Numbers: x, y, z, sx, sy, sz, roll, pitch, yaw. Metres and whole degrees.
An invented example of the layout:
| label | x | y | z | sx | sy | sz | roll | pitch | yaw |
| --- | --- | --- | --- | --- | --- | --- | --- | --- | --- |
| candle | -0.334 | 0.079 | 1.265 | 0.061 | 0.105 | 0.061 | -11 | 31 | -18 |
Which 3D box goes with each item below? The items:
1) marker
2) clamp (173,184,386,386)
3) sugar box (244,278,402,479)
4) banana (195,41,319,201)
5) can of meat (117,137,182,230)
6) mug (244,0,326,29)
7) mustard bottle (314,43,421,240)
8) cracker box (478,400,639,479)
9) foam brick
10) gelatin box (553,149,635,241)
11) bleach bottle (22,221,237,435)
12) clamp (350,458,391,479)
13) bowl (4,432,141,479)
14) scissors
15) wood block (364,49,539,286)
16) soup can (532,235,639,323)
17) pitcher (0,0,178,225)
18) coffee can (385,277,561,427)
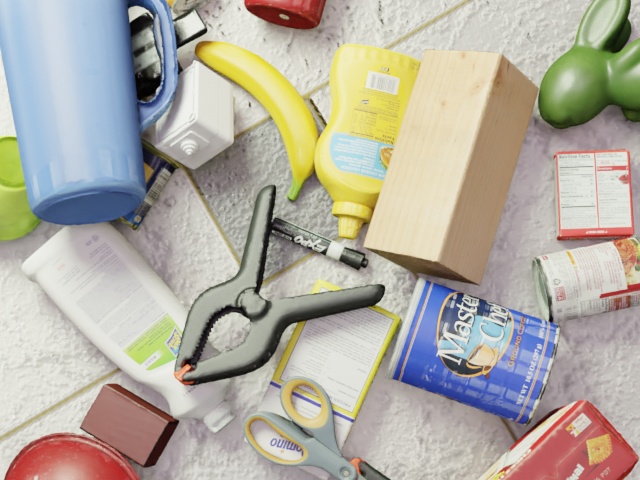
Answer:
| label | x | y | z | sx | sy | sz | roll | pitch | yaw |
| --- | --- | --- | --- | --- | --- | --- | --- | --- | --- |
| marker | -0.007 | 0.001 | 1.086 | 0.121 | 0.020 | 0.020 | 23 | 84 | 7 |
| clamp | -0.065 | 0.054 | 1.029 | 0.210 | 0.036 | 0.165 | -38 | 70 | -7 |
| sugar box | 0.004 | 0.137 | 1.052 | 0.093 | 0.048 | 0.176 | 25 | 88 | 8 |
| banana | -0.054 | -0.139 | 1.101 | 0.069 | 0.037 | 0.198 | -32 | 80 | 0 |
| can of meat | -0.208 | -0.070 | 1.093 | 0.102 | 0.057 | 0.084 | 32 | 86 | 8 |
| mug | -0.040 | -0.269 | 1.101 | 0.117 | 0.093 | 0.081 | 12 | 87 | 37 |
| mustard bottle | 0.045 | -0.095 | 1.075 | 0.096 | 0.058 | 0.191 | 12 | 82 | -12 |
| cracker box | 0.184 | 0.223 | 0.938 | 0.164 | 0.213 | 0.072 | -43 | 78 | -3 |
| foam brick | -0.188 | 0.183 | 1.055 | 0.078 | 0.053 | 0.051 | 29 | 85 | 9 |
| gelatin box | 0.272 | -0.045 | 1.066 | 0.073 | 0.030 | 0.089 | -2 | 81 | 6 |
| bleach bottle | -0.180 | 0.093 | 1.064 | 0.102 | 0.068 | 0.251 | -40 | 83 | -1 |
| clamp | 0.052 | 0.299 | 1.026 | 0.120 | 0.039 | 0.171 | -27 | 74 | -5 |
| bowl | -0.245 | 0.269 | 1.020 | 0.162 | 0.055 | 0.162 | 2 | 99 | 14 |
| scissors | 0.026 | 0.199 | 1.011 | 0.202 | 0.016 | 0.096 | 23 | 86 | 7 |
| wood block | 0.128 | -0.071 | 1.036 | 0.090 | 0.090 | 0.206 | 12 | 81 | 40 |
| soup can | 0.263 | 0.039 | 1.035 | 0.102 | 0.068 | 0.068 | -12 | 81 | 3 |
| pitcher | -0.225 | -0.144 | 1.019 | 0.149 | 0.144 | 0.243 | -18 | 74 | 24 |
| coffee can | 0.145 | 0.106 | 1.016 | 0.140 | 0.103 | 0.103 | 19 | 83 | 6 |
